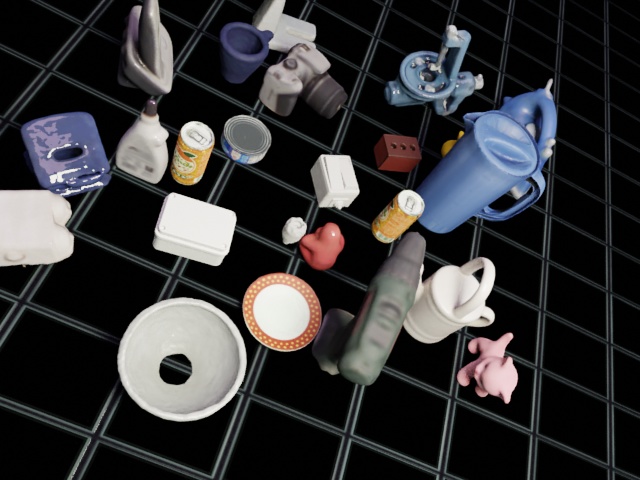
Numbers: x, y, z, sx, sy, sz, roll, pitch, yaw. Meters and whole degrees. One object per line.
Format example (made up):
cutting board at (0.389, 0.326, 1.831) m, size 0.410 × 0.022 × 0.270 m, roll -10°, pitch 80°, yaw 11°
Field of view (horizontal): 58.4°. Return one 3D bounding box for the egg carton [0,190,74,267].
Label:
egg carton at (-0.418, -0.014, 0.779) m, size 0.151 × 0.069 × 0.107 m, roll -4°, pitch 66°, yaw -26°

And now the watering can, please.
watering can at (0.211, 0.092, 0.934) m, size 0.173 × 0.193 × 0.101 m, roll 8°, pitch 61°, yaw -21°

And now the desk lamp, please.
desk lamp at (-0.070, -0.481, 1.103) m, size 0.204 × 0.213 × 0.118 m, roll 10°, pitch 60°, yaw -19°

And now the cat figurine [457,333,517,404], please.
cat figurine at (0.292, 0.211, 0.954) m, size 0.067 × 0.117 × 0.128 m, roll 33°, pitch 55°, yaw -5°

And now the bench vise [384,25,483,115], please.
bench vise at (0.259, -0.360, 1.185) m, size 0.208 × 0.219 × 0.121 m, roll -21°, pitch 73°, yaw -32°

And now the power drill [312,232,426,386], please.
power drill at (0.069, 0.115, 0.848) m, size 0.076 × 0.208 × 0.230 m, roll 29°, pitch 55°, yaw -8°

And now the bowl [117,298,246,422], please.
bowl at (-0.190, 0.168, 0.782) m, size 0.168 × 0.074 × 0.167 m, roll 11°, pitch 60°, yaw -19°

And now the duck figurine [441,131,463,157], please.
duck figurine at (0.319, -0.191, 1.203) m, size 0.105 × 0.086 × 0.077 m, roll 27°, pitch 56°, yaw -9°

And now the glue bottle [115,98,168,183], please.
glue bottle at (-0.262, -0.153, 0.862) m, size 0.078 × 0.173 × 0.037 m, roll 26°, pitch 56°, yaw -10°

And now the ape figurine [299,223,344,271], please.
ape figurine at (0.009, 0.003, 0.952) m, size 0.078 × 0.092 × 0.076 m, roll 13°, pitch 59°, yaw -18°

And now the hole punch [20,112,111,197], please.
hole punch at (-0.372, -0.125, 0.847) m, size 0.109 × 0.091 × 0.101 m, roll -22°, pitch 74°, yaw -32°

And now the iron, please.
iron at (0.470, -0.228, 1.259) m, size 0.119 × 0.141 × 0.258 m, roll 16°, pitch 58°, yaw -16°

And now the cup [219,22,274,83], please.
cup at (-0.141, -0.345, 1.069) m, size 0.118 × 0.094 × 0.091 m, roll -36°, pitch 82°, yaw -35°

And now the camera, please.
camera at (-0.020, -0.296, 1.095) m, size 0.137 × 0.100 × 0.143 m, roll 41°, pitch 55°, yaw 1°

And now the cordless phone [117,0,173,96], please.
cordless phone at (-0.280, -0.348, 0.952) m, size 0.094 × 0.184 × 0.147 m, roll 3°, pitch 62°, yaw -23°
